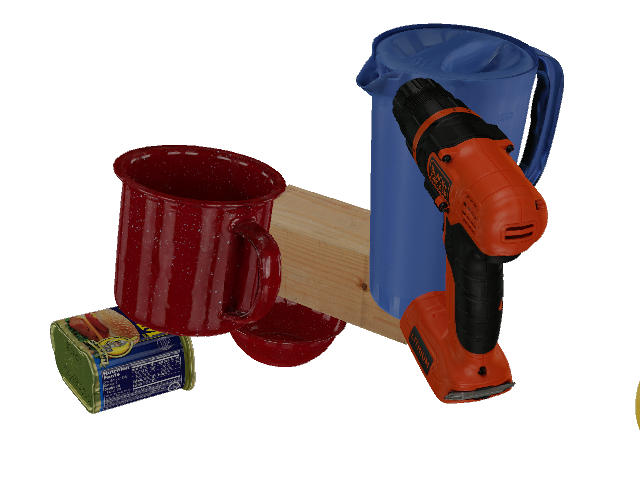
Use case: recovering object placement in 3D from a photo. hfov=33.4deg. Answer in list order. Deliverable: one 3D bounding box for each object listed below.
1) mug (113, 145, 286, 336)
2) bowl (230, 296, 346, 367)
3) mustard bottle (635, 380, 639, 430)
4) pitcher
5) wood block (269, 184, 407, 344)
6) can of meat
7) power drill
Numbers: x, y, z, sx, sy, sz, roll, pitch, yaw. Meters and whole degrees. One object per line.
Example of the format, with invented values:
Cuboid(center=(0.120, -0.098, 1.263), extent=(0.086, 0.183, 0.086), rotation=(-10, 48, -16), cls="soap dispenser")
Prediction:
Cuboid(center=(-0.062, 0.005, 0.580), extent=(0.093, 0.081, 0.117), rotation=(-13, 30, -43), cls="mug")
Cuboid(center=(-0.049, 0.114, 1.352), extent=(0.162, 0.055, 0.162), rotation=(5, 23, -2), cls="bowl")
Cuboid(center=(0.222, 0.101, 0.567), extent=(0.096, 0.058, 0.191), rotation=(-4, 36, 0), cls="mustard bottle")
Cuboid(center=(0.112, -0.054, 0.908), extent=(0.149, 0.243, 0.144), rotation=(12, 31, 16), cls="pitcher")
Cuboid(center=(0.025, 0.021, 1.110), extent=(0.206, 0.091, 0.090), rotation=(19, 31, 30), cls="wood block")
Cuboid(center=(-0.161, 0.091, 0.857), extent=(0.083, 0.057, 0.102), rotation=(-13, 25, -29), cls="can of meat")
Cuboid(center=(0.089, 0.001, 0.723), extent=(0.057, 0.188, 0.184), rotation=(-10, 35, -11), cls="power drill")
